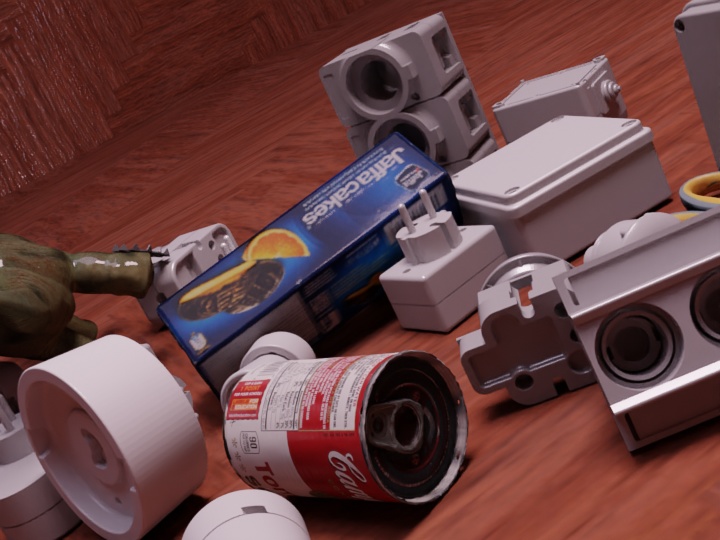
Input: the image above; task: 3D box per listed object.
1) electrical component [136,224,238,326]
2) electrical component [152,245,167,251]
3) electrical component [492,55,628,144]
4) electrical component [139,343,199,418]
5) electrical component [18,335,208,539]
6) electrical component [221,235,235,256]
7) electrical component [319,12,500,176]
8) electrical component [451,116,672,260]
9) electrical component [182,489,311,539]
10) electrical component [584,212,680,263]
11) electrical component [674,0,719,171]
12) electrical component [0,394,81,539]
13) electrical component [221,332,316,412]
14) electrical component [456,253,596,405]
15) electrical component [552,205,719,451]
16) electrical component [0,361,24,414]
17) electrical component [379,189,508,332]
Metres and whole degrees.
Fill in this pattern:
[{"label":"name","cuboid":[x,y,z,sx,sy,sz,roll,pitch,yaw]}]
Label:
[{"label":"electrical component","cuboid":[-0.152,0.005,0.937,0.059,0.053,0.095,-15,20,32]},{"label":"electrical component","cuboid":[-0.177,-0.009,1.042,0.046,0.040,0.040,-29,16,-27]},{"label":"electrical component","cuboid":[0.166,-0.123,0.849,0.096,0.061,0.062,-11,23,40]},{"label":"electrical component","cuboid":[-0.128,0.083,0.654,0.077,0.065,0.047,-11,23,40]},{"label":"electrical component","cuboid":[-0.129,0.087,0.584,0.060,0.108,0.108,-32,17,-38]},{"label":"electrical component","cuboid":[-0.083,0.011,0.786,0.047,0.075,0.083,-23,17,7]},{"label":"electrical component","cuboid":[0.043,-0.104,0.815,0.089,0.150,0.061,-14,19,33]},{"label":"electrical component","cuboid":[0.126,-0.052,0.707,0.109,0.056,0.109,-30,18,-12]},{"label":"electrical component","cuboid":[-0.042,0.124,0.435,0.055,0.055,0.047,-28,21,-8]},{"label":"electrical component","cuboid":[0.143,-0.005,0.569,0.048,0.048,0.062,-32,12,-19]},{"label":"electrical component","cuboid":[0.240,-0.111,0.624,0.057,0.113,0.078,-30,17,-21]},{"label":"electrical component","cuboid":[-0.208,0.111,0.673,0.052,0.073,0.138,-28,17,-7]},{"label":"electrical component","cuboid":[-0.052,0.066,0.633,0.045,0.045,0.055,-19,16,21]},{"label":"electrical component","cuboid":[0.088,0.026,0.533,0.078,0.058,0.057,-22,20,12]},{"label":"electrical component","cuboid":[0.153,0.015,0.455,0.121,0.078,0.063,-24,-4,7]},{"label":"electrical component","cuboid":[-0.296,0.109,0.838,0.095,0.053,0.059,-5,27,50]},{"label":"electrical component","cuboid":[0.047,-0.012,0.665,0.066,0.076,0.047,-36,20,-28]}]
